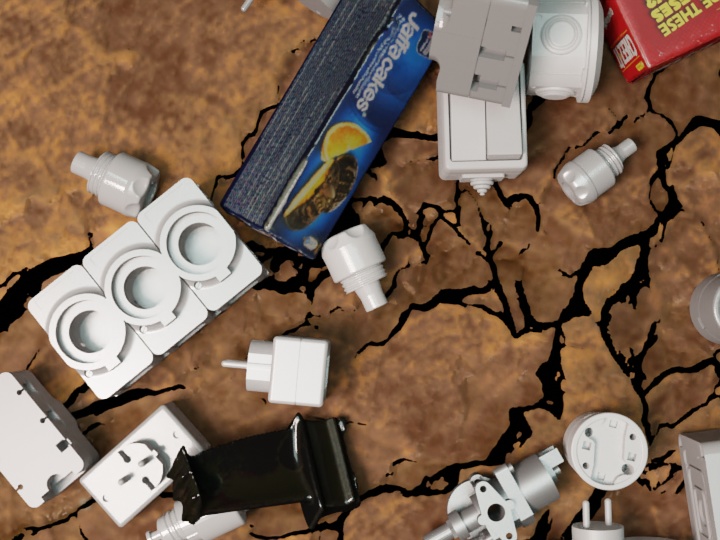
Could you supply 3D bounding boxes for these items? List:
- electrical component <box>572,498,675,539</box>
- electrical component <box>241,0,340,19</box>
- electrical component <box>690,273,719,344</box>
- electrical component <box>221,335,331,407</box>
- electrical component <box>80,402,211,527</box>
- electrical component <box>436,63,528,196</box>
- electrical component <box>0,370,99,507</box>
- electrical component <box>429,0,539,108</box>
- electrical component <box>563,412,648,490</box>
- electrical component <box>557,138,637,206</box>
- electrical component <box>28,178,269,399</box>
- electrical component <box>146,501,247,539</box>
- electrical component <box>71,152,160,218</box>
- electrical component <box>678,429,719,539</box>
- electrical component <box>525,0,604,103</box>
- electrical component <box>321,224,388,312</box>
[{"bbox_3d":[0.171,0.201,0.772,0.138,0.052,0.073,0,87,-22],"label":"electrical component"},{"bbox_3d":[-0.075,-0.230,0.810,0.138,0.052,0.073,35,88,2],"label":"electrical component"},{"bbox_3d":[0.280,0.028,0.800,0.055,0.047,0.055,0,87,0],"label":"electrical component"},{"bbox_3d":[-0.062,0.071,0.788,0.077,0.065,0.047,5,87,0],"label":"electrical component"},{"bbox_3d":[-0.158,0.142,0.779,0.083,0.075,0.047,-42,88,-2],"label":"electrical component"},{"bbox_3d":[0.091,-0.104,0.799,0.062,0.061,0.096,-1,87,0],"label":"electrical component"},{"bbox_3d":[-0.241,0.122,0.790,0.050,0.055,0.089,-40,88,-2],"label":"electrical component"},{"bbox_3d":[0.091,-0.201,0.757,0.062,0.089,0.150,12,51,2],"label":"electrical component"},{"bbox_3d":[0.179,0.131,0.794,0.055,0.047,0.055,0,87,0],"label":"electrical component"},{"bbox_3d":[0.182,-0.077,0.812,0.061,0.035,0.035,-36,88,-4],"label":"electrical component"},{"bbox_3d":[-0.154,0.014,0.793,0.150,0.061,0.089,-39,88,-2],"label":"electrical component"},{"bbox_3d":[-0.120,0.182,0.795,0.078,0.040,0.040,-25,87,-1],"label":"electrical component"},{"bbox_3d":[-0.185,-0.069,0.806,0.062,0.043,0.043,24,87,2],"label":"electrical component"},{"bbox_3d":[0.275,0.172,0.777,0.057,0.078,0.113,-8,87,3],"label":"electrical component"},{"bbox_3d":[0.150,-0.164,0.794,0.051,0.080,0.080,3,87,5],"label":"electrical component"},{"bbox_3d":[0.000,0.000,0.803,0.043,0.043,0.062,-25,88,-1],"label":"electrical component"}]
